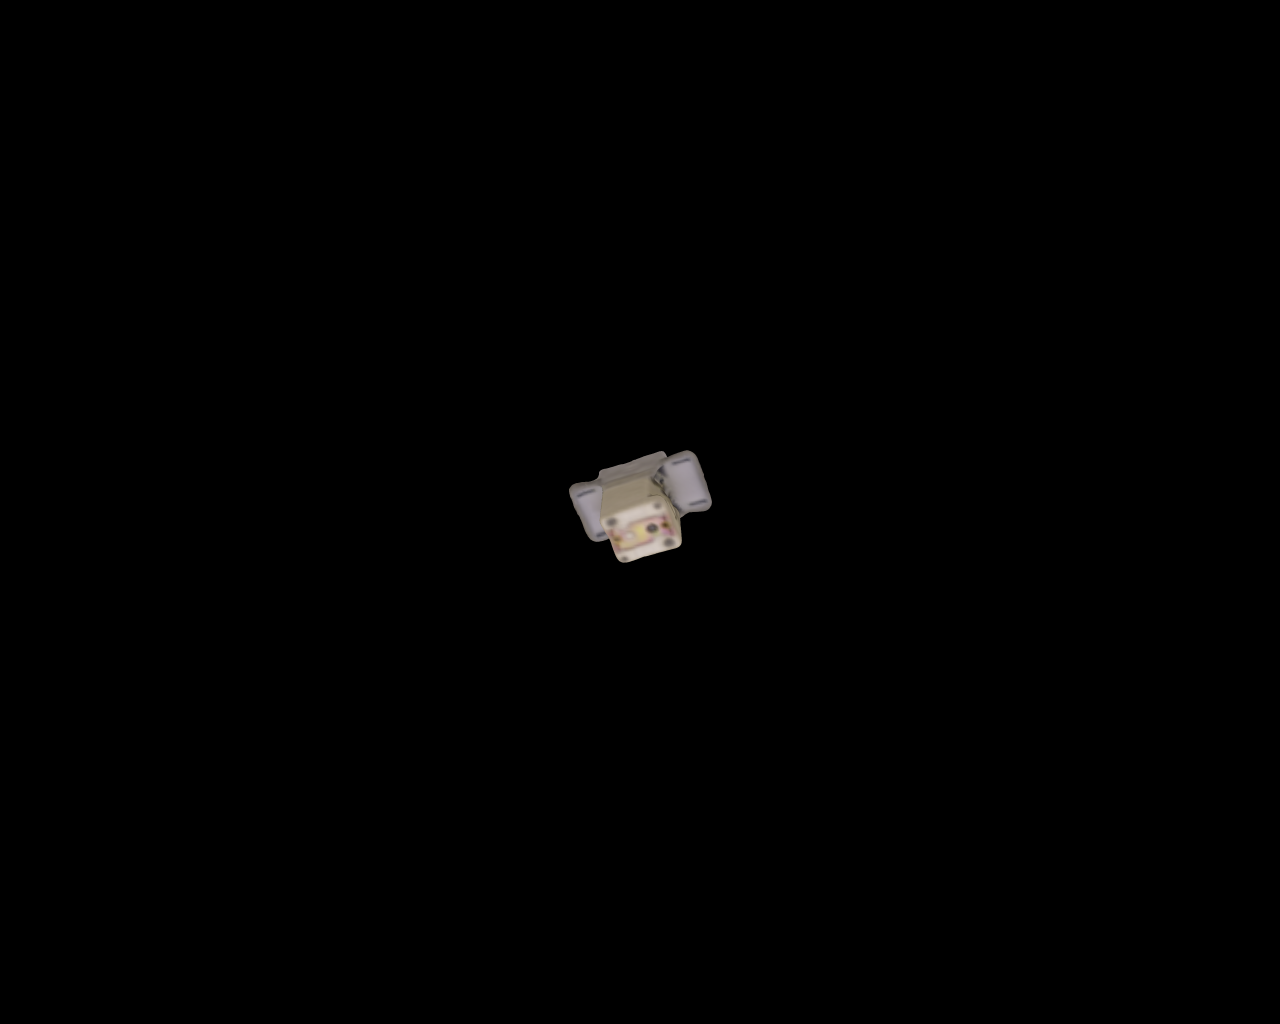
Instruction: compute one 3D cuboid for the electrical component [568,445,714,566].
[{"bbox_3d":[0.001,-0.003,0.650,0.081,0.042,0.064,-18,29,10],"label":"electrical component"}]
